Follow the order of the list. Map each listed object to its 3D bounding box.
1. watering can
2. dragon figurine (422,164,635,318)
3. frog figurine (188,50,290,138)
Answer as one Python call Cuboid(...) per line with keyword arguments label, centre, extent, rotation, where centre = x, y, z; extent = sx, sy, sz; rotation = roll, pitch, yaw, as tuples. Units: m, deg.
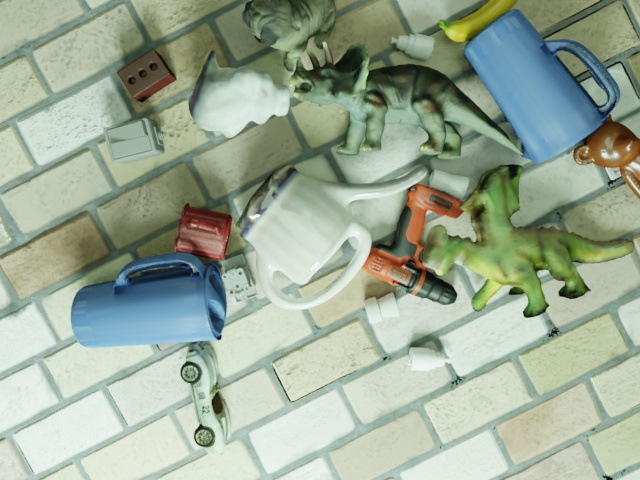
Cuboid(label="watering can", centre=(0.003, -0.045, 0.886), extent=(0.224, 0.104, 0.346), rotation=(40, 95, -2))
Cuboid(label="dragon figurine", centre=(0.351, -0.014, 0.882), extent=(0.413, 0.122, 0.241), rotation=(-22, 98, -16))
Cuboid(label="frog figurine", centre=(-0.136, -0.231, 0.875), extent=(0.159, 0.126, 0.134), rotation=(22, 127, -11))
